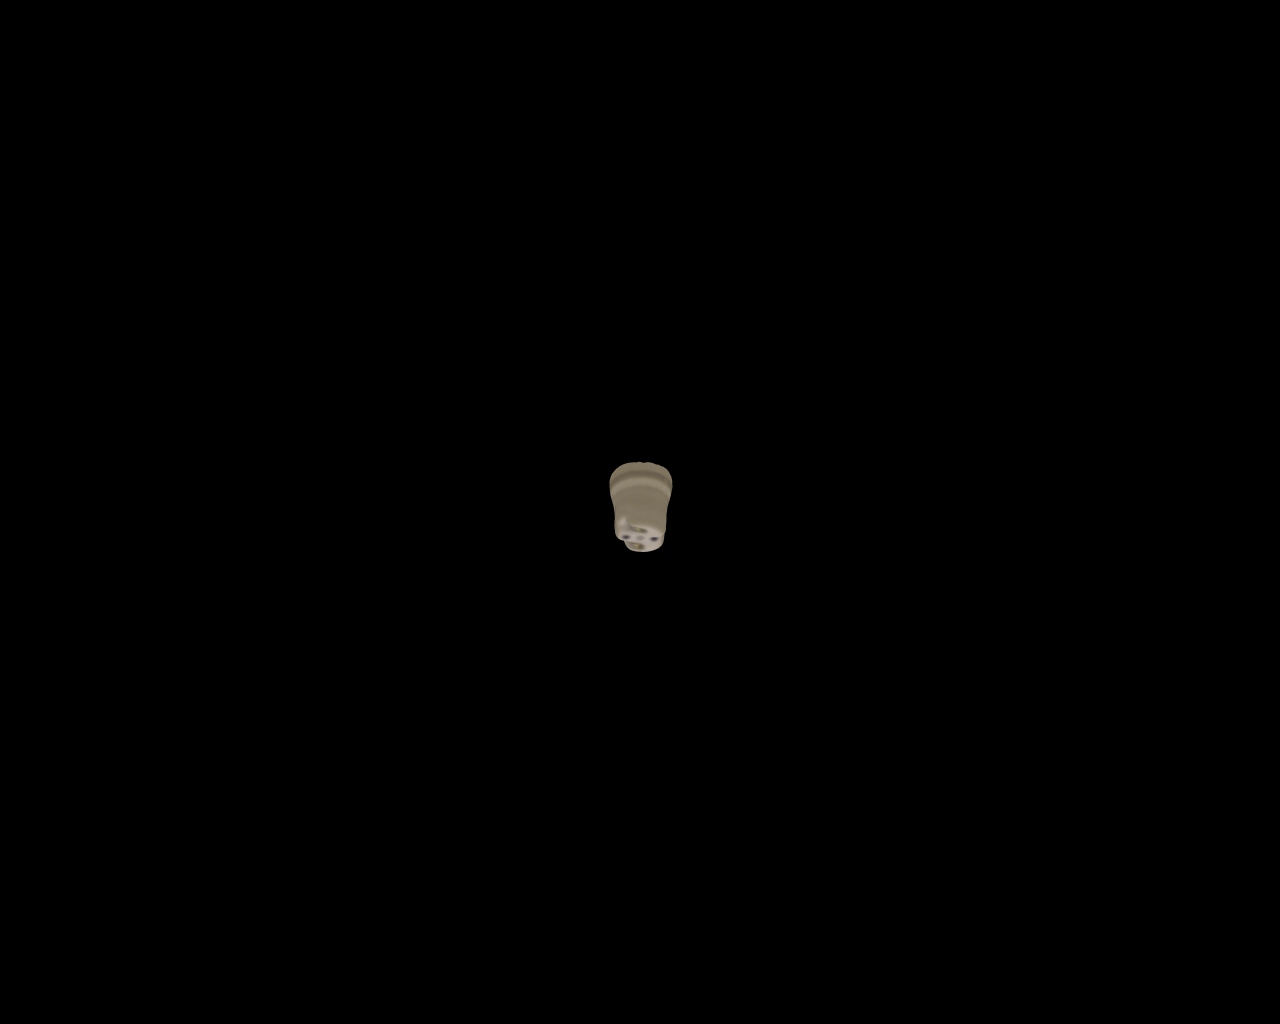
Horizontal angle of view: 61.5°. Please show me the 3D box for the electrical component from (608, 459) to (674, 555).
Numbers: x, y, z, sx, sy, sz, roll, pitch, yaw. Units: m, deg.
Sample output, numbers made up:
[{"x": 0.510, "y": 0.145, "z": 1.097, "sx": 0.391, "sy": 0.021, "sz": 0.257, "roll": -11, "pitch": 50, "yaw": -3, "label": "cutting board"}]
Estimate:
[{"x": 0.001, "y": -0.003, "z": 0.650, "sx": 0.040, "sy": 0.046, "sz": 0.040, "roll": 0, "pitch": -33, "yaw": 0, "label": "electrical component"}]
